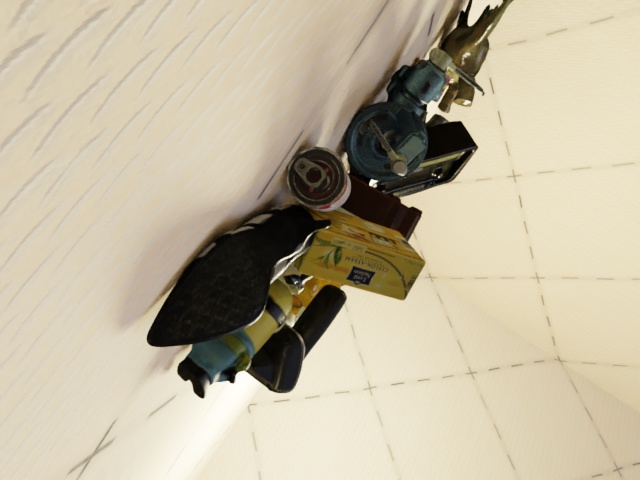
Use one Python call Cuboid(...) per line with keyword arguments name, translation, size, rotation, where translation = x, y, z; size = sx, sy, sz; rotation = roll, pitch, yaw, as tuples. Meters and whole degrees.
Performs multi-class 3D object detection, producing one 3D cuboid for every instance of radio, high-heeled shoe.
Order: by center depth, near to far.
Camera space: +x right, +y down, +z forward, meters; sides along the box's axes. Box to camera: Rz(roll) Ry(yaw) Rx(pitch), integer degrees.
Cuboid(name="high-heeled shoe", translation=(-0.092, 0.030, 0.574), size=(0.249, 0.086, 0.145), rotation=(-32, -167, -31))
Cuboid(name="radio", translation=(0.170, -0.141, 1.021), size=(0.230, 0.073, 0.131), rotation=(-16, 157, -18))

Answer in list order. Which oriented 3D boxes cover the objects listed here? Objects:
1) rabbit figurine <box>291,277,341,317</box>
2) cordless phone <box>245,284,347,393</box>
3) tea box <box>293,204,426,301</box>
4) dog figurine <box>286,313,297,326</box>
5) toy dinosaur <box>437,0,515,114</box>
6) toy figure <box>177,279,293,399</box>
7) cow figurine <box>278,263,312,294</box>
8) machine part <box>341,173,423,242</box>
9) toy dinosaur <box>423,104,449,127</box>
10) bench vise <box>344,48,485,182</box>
Cuboid(name="rabbit figurine", translation=(-0.007, 0.043, 0.938), size=(0.173, 0.122, 0.162), rotation=(-51, 165, -41))
Cuboid(name="cordless phone", translation=(-0.056, 0.125, 0.821), size=(0.184, 0.147, 0.088), rotation=(-49, 136, -19))
Cuboid(name="tea box", translation=(0.045, 0.014, 0.728), size=(0.068, 0.169, 0.098), rotation=(-64, -155, 19))
Cuboid(name="dog figurine", translation=(-0.071, 0.119, 1.000), size=(0.172, 0.121, 0.190), rotation=(98, 12, -83))
Cuboid(name="toy dinosaur", translation=(0.283, -0.370, 1.064), size=(0.471, 0.105, 0.198), rotation=(-114, -134, -82))
Cuboid(name="toy figure", translation=(-0.105, 0.123, 0.711), size=(0.180, 0.082, 0.089), rotation=(-42, -175, -36))
Cuboid(name="cow figurine", translation=(-0.024, 0.028, 0.811), size=(0.167, 0.098, 0.068), rotation=(-58, 180, 12))
Cuboid(name="machine part", translation=(0.082, -0.060, 0.866), size=(0.056, 0.179, 0.179), rotation=(-61, 173, 9))
Cuboid(name="toy dinosaur", translation=(0.177, -0.200, 1.153), size=(0.192, 0.131, 0.404), rotation=(-58, 167, 12))
Cuboid(name="bench vise", translation=(0.121, -0.162, 0.764), size=(0.223, 0.128, 0.241), rotation=(-40, -161, 21))
